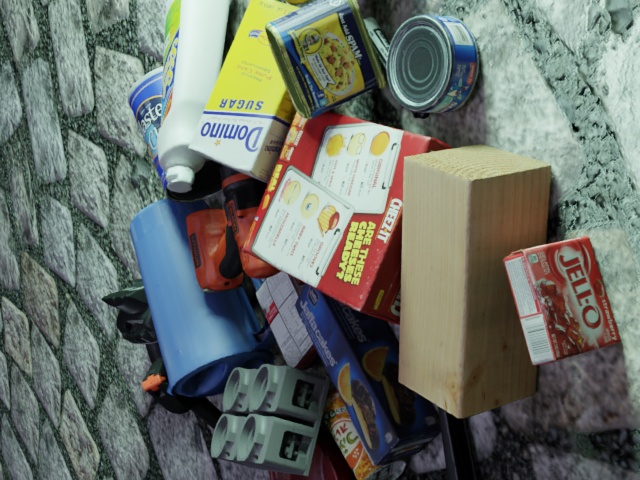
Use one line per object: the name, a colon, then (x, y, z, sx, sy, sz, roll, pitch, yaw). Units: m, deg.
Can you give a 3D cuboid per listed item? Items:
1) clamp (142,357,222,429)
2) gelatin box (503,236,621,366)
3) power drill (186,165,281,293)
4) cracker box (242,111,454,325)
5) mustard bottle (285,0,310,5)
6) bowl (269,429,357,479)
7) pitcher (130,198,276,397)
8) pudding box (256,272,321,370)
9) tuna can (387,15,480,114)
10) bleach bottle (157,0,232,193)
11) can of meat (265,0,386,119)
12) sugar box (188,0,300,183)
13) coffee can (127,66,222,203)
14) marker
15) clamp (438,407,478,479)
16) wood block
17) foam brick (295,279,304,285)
clamp: (-0.185, 0.186, 1.425, 0.039, 0.171, 0.120, -32, 61, 10)
gelatin box: (0.189, 0.046, 0.830, 0.030, 0.073, 0.089, -24, 78, 57)
power drill: (-0.101, -0.028, 1.205, 0.188, 0.057, 0.184, 137, 124, -64)
cracker box: (0.030, -0.029, 1.013, 0.214, 0.072, 0.164, 24, 93, 53)
mustard bottle: (0.014, -0.288, 1.014, 0.192, 0.058, 0.096, 1, 113, 58)
bowl: (0.004, 0.279, 1.216, 0.162, 0.055, 0.162, 25, 120, 53)
pitcher: (-0.149, 0.064, 1.343, 0.145, 0.149, 0.243, 108, 144, -62)
pudding box: (-0.025, 0.082, 1.218, 0.113, 0.039, 0.090, 63, 145, 21)
tuna can: (0.098, -0.154, 0.937, 0.086, 0.033, 0.086, 7, 99, 52)
bleach bottle: (-0.148, -0.176, 1.220, 0.103, 0.068, 0.251, 139, 138, -57)
can of meat: (0.004, -0.175, 1.012, 0.102, 0.084, 0.057, 67, 172, -23)
sugar box: (-0.061, -0.156, 1.100, 0.093, 0.048, 0.176, 23, 89, 34)
coffee can: (-0.165, -0.131, 1.312, 0.140, 0.102, 0.103, 66, 146, 20)
marker: (0.071, -0.161, 1.003, 0.121, 0.020, 0.020, 61, 144, 26)
clamp: (0.141, 0.257, 1.003, 0.165, 0.036, 0.210, 49, 132, 42)
wood block: (0.129, 0.032, 0.906, 0.091, 0.090, 0.206, 25, 121, 53)
foam brick: (-0.008, 0.001, 1.150, 0.078, 0.052, 0.051, 64, 146, 24)
